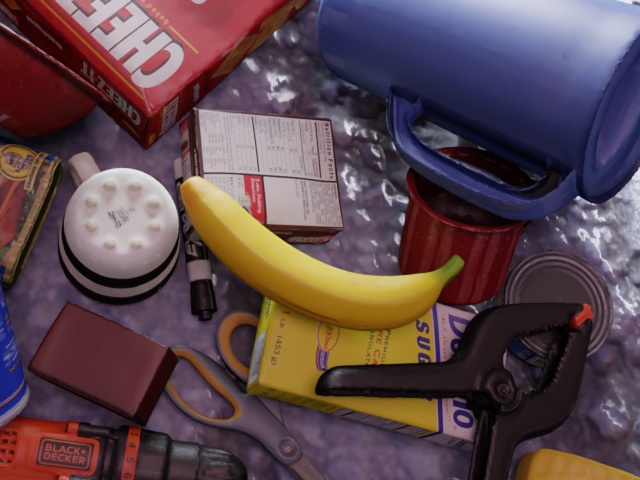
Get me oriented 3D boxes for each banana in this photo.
[{"bbox_3d":[-0.005,0.018,0.706,0.197,0.037,0.069,18,62,-7],"label":"banana"}]

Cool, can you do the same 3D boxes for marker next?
[{"bbox_3d":[-0.090,-0.001,0.768,0.020,0.020,0.121,-5,74,-14],"label":"marker"}]

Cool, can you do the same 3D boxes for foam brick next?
[{"bbox_3d":[-0.141,0.082,0.704,0.078,0.053,0.051,23,76,6],"label":"foam brick"}]

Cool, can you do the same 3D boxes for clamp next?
[{"bbox_3d":[0.106,0.100,0.721,0.164,0.036,0.209,48,63,-3],"label":"clamp"}]

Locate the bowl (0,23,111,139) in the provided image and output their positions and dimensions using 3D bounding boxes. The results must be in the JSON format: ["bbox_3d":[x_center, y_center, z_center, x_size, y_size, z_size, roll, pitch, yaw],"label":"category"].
[{"bbox_3d":[-0.222,-0.115,0.712,0.162,0.162,0.055,33,87,-1],"label":"bowl"}]

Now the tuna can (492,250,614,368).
[{"bbox_3d":[0.174,0.053,0.801,0.086,0.034,0.086,4,72,-11],"label":"tuna can"}]

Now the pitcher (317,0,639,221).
[{"bbox_3d":[0.112,-0.121,0.750,0.243,0.145,0.148,27,27,31],"label":"pitcher"}]

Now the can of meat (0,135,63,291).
[{"bbox_3d":[-0.231,-0.024,0.725,0.084,0.057,0.102,21,69,-8],"label":"can of meat"}]

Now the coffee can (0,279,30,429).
[{"bbox_3d":[-0.242,0.044,0.645,0.102,0.103,0.140,-14,109,-16],"label":"coffee can"}]

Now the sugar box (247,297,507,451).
[{"bbox_3d":[0.042,0.082,0.748,0.176,0.048,0.093,15,70,-13],"label":"sugar box"}]

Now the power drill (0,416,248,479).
[{"bbox_3d":[-0.145,0.208,0.671,0.184,0.057,0.187,9,68,-6],"label":"power drill"}]

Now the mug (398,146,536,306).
[{"bbox_3d":[0.111,-0.011,0.771,0.117,0.081,0.093,-19,49,-28],"label":"mug"}]

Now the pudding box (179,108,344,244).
[{"bbox_3d":[-0.042,-0.046,0.773,0.113,0.039,0.090,3,70,-27],"label":"pudding box"}]

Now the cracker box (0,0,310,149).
[{"bbox_3d":[-0.111,-0.201,0.799,0.164,0.072,0.213,43,70,4],"label":"cracker box"}]

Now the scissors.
[{"bbox_3d":[-0.019,0.126,0.745,0.202,0.016,0.096,34,69,0],"label":"scissors"}]

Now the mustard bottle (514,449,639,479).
[{"bbox_3d":[0.165,0.247,0.725,0.096,0.058,0.191,20,70,-6],"label":"mustard bottle"}]
